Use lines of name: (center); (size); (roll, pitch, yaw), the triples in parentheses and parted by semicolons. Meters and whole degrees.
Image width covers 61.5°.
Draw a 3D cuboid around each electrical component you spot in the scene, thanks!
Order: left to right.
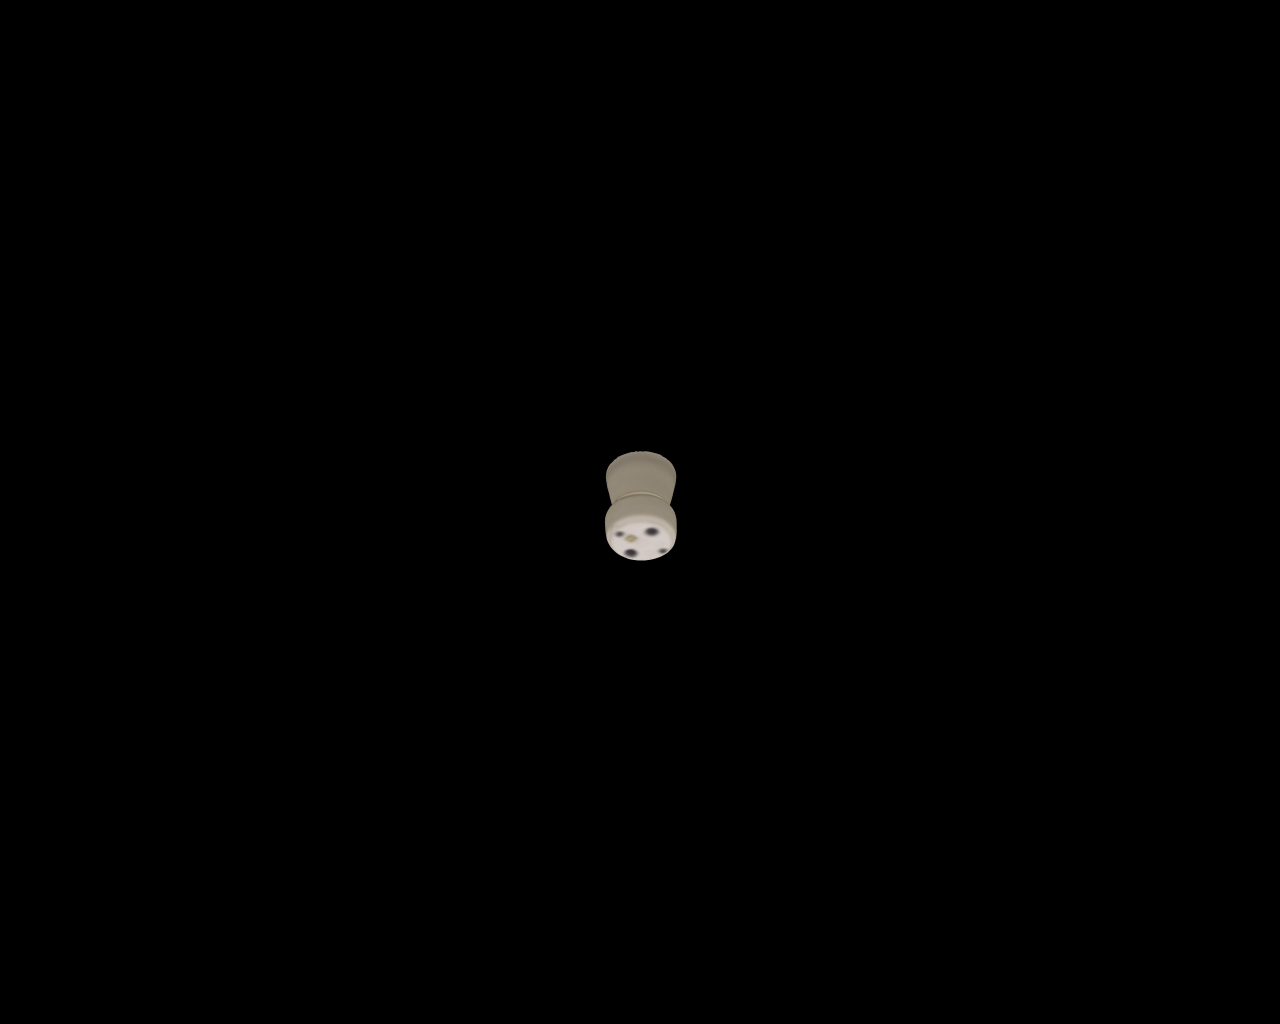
electrical component: (0.001, -0.003, 0.650); (0.045, 0.055, 0.044); (0, -41, 0)
